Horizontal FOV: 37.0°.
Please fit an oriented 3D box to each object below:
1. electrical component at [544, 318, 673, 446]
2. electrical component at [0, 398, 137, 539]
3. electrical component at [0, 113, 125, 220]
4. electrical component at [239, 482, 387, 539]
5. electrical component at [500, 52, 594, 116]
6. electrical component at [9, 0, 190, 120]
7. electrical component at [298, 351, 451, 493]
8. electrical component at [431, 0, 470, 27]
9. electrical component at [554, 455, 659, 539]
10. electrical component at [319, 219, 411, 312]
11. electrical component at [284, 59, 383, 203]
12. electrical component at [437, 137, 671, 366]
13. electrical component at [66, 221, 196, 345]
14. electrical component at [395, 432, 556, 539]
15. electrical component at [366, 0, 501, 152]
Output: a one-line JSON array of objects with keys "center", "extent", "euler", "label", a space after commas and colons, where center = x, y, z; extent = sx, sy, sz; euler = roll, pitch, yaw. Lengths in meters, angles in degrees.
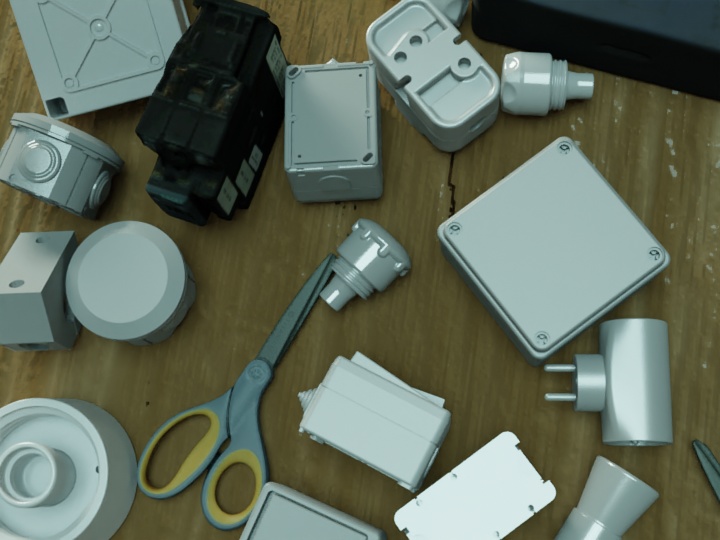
[{"center": [0.158, 0.072, 0.689], "extent": [0.079, 0.043, 0.077], "euler": [0, 77, 5], "label": "electrical component"}, {"center": [-0.206, 0.134, 0.697], "extent": [0.108, 0.060, 0.108], "euler": [-1, 77, 5], "label": "electrical component"}, {"center": [-0.207, -0.071, 0.738], "extent": [0.080, 0.080, 0.051], "euler": [21, 84, 10], "label": "electrical component"}, {"center": [-0.026, 0.179, 0.670], "extent": [0.096, 0.061, 0.061], "euler": [23, 80, 10], "label": "electrical component"}, {"center": [0.129, -0.127, 0.739], "extent": [0.062, 0.043, 0.043], "euler": [3, 77, 5], "label": "electrical component"}, {"center": [-0.177, -0.170, 0.749], "extent": [0.109, 0.056, 0.108], "euler": [-14, 105, 1], "label": "electrical component"}, {"center": [0.007, 0.093, 0.688], "extent": [0.096, 0.061, 0.061], "euler": [26, 80, 10], "label": "electrical component"}, {"center": [0.047, -0.199, 0.764], "extent": [0.062, 0.043, 0.043], "euler": [18, 79, 10], "label": "electrical component"}, {"center": [0.151, 0.155, 0.672], "extent": [0.044, 0.044, 0.065], "euler": [33, 86, 12], "label": "electrical component"}, {"center": [0.000, 0.000, 0.721], "extent": [0.048, 0.048, 0.062], "euler": [44, 91, 13], "label": "electrical component"}, {"center": [-0.017, -0.098, 0.740], "extent": [0.062, 0.061, 0.096], "euler": [-3, 68, 5], "label": "electrical component"}, {"center": [0.125, -0.011, 0.705], "extent": [0.109, 0.056, 0.108], "euler": [-36, 76, -4], "label": "electrical component"}, {"center": [-0.153, 0.011, 0.727], "extent": [0.080, 0.051, 0.080], "euler": [-1, 76, 5], "label": "electrical component"}, {"center": [0.071, 0.148, 0.672], "extent": [0.089, 0.055, 0.050], "euler": [-36, 76, -4], "label": "electrical component"}, {"center": [0.050, -0.132, 0.739], "extent": [0.054, 0.059, 0.095], "euler": [-38, 76, -4], "label": "electrical component"}]
